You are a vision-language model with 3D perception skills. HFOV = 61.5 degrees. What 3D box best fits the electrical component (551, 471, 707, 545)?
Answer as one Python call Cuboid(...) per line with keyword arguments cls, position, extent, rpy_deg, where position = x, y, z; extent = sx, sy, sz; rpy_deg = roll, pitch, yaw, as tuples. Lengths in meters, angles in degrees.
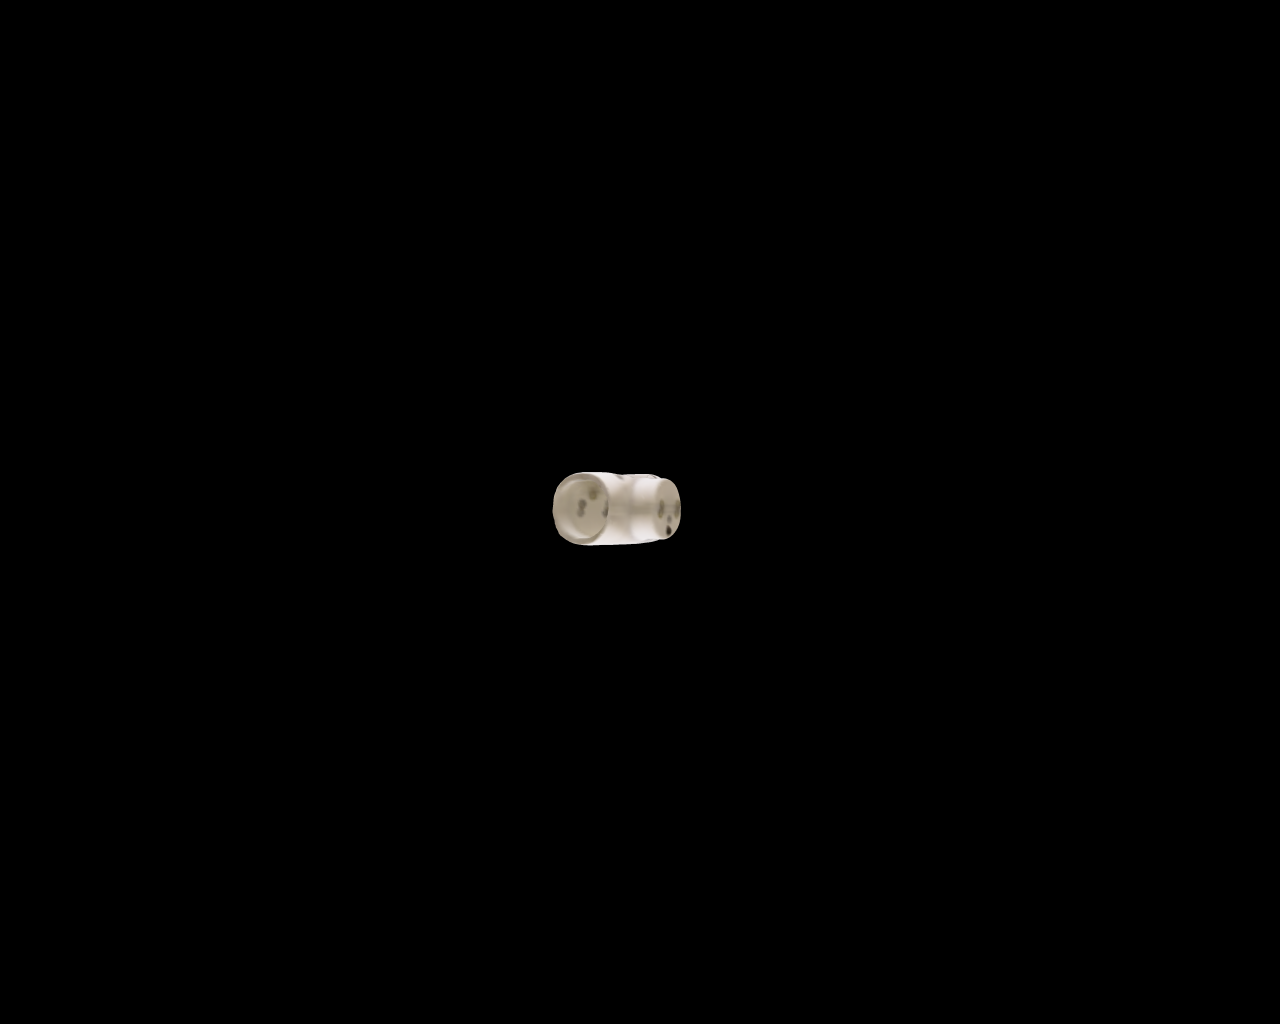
Cuboid(cls="electrical component", position=(0.001, -0.003, 0.650), extent=(0.079, 0.044, 0.077), rpy_deg=(0, 0, 32))
